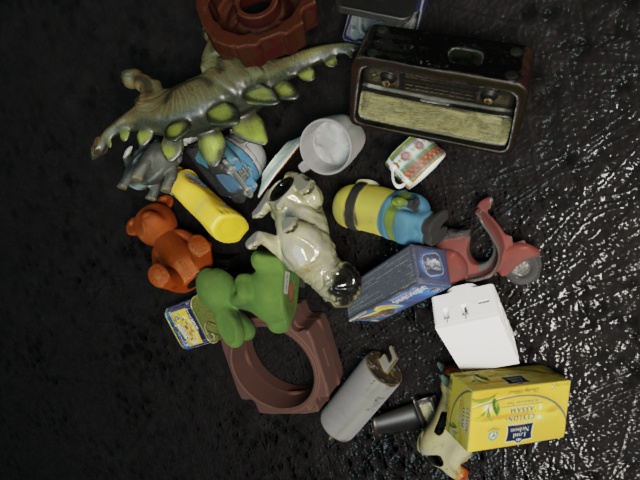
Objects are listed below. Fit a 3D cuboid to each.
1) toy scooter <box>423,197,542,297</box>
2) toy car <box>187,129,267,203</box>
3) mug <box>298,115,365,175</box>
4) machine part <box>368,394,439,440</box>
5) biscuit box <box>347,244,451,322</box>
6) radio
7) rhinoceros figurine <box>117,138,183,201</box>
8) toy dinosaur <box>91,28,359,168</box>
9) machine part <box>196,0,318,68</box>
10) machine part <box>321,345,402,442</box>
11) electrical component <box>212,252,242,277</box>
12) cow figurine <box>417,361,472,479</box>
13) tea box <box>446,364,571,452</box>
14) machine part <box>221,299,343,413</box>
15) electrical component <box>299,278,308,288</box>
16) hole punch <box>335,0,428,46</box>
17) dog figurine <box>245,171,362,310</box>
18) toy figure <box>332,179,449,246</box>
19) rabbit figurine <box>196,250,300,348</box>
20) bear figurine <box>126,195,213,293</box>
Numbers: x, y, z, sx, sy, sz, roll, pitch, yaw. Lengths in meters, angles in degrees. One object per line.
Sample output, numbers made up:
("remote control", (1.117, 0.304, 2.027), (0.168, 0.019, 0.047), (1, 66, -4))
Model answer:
("toy scooter", (0.225, 0.011, 0.801), (0.184, 0.075, 0.135), (-15, 100, 25))
("toy car", (-0.142, -0.132, 0.888), (0.109, 0.103, 0.162), (54, 165, -30))
("mug", (0.021, -0.142, 0.817), (0.081, 0.107, 0.109), (48, 123, 2))
("machine part", (0.154, 0.320, 0.959), (0.139, 0.039, 0.084), (-23, 107, 16))
("biscuit box", (0.113, 0.072, 0.825), (0.202, 0.059, 0.063), (-41, 48, 55))
("radio", (0.157, -0.198, 0.710), (0.230, 0.073, 0.131), (13, 152, 12))
("rhinoceros figurine", (-0.302, -0.131, 0.938), (0.190, 0.073, 0.112), (2, 75, 57))
("toy dinosaur", (-0.143, -0.223, 0.818), (0.471, 0.105, 0.199), (-27, 63, 3))
("machine part", (-0.090, -0.332, 0.773), (0.179, 0.056, 0.179), (-2, 69, 6))
("machine part", (0.072, 0.281, 0.963), (0.079, 0.079, 0.243), (37, 119, 8))
("electrical component", (-0.207, 0.065, 1.027), (0.119, 0.048, 0.074), (-4, 106, 26))
("cow figurine", (0.227, 0.286, 0.888), (0.127, 0.085, 0.194), (27, 104, 1))
("tea box", (0.281, 0.248, 0.806), (0.170, 0.068, 0.098), (-3, 101, -17))
("machine part", (-0.072, 0.219, 1.001), (0.202, 0.087, 0.200), (-9, 105, 28))
("electrical component", (-0.045, 0.052, 0.965), (0.094, 0.021, 0.063), (5, 109, 23))
("hole punch", (0.090, -0.326, 0.739), (0.142, 0.092, 0.115), (18, 76, 18))
("dog figurine", (-0.005, 0.000, 0.847), (0.121, 0.172, 0.190), (-14, 136, 42))
("toy figure", (0.100, -0.041, 0.809), (0.180, 0.089, 0.082), (25, 116, 39))
("rabbit figurine", (-0.127, 0.095, 0.910), (0.170, 0.121, 0.159), (1, 90, 15))
("bear figurine", (-0.276, -0.004, 0.963), (0.120, 0.132, 0.196), (-35, 73, -9))
